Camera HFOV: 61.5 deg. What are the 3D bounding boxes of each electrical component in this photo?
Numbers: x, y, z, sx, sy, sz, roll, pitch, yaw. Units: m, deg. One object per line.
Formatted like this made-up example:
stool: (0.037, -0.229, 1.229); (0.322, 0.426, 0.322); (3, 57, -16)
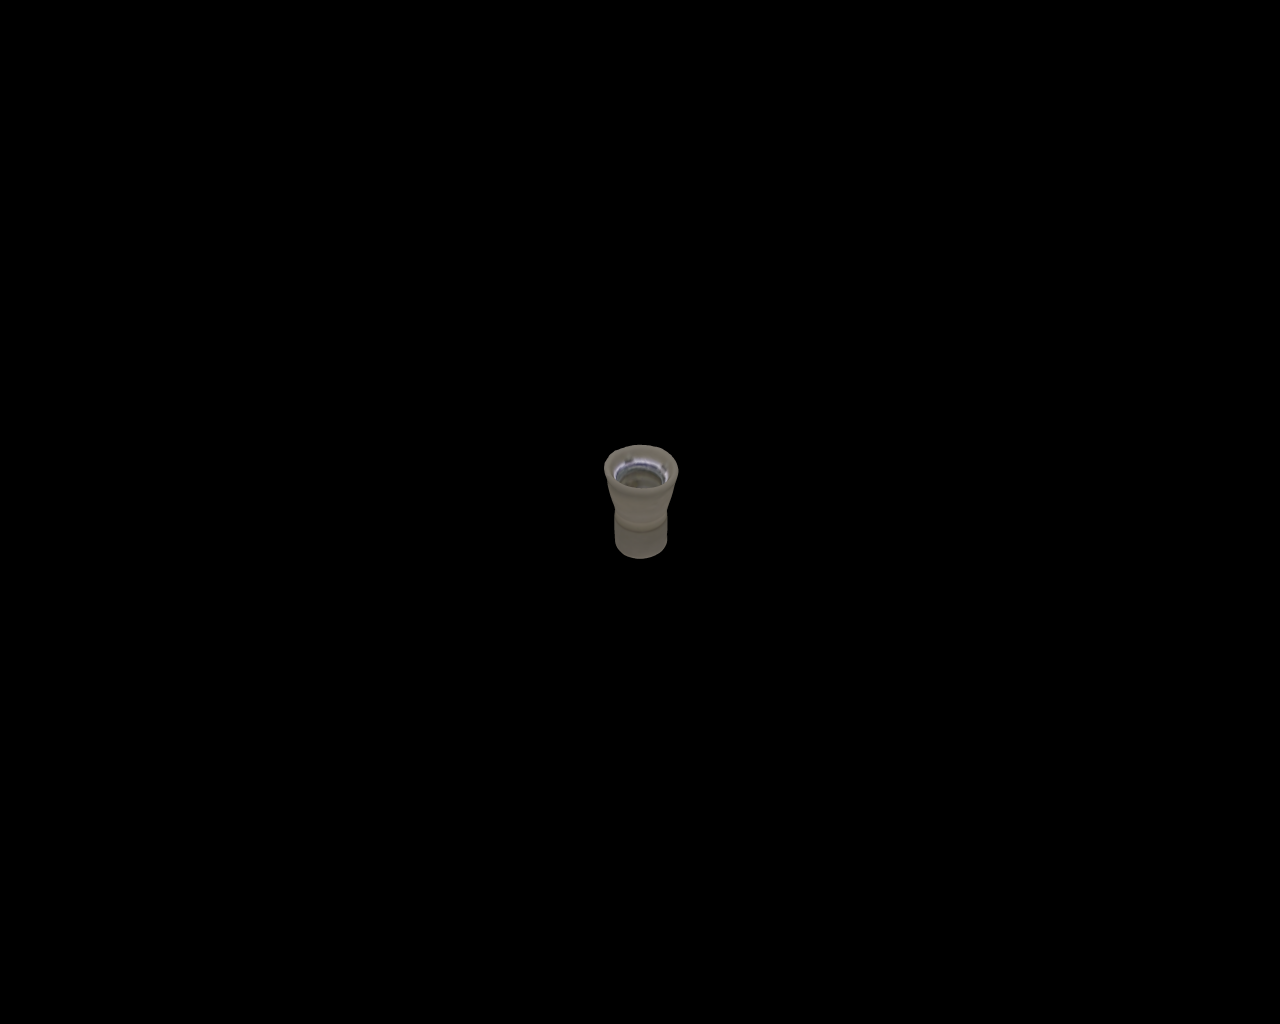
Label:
electrical component: (0.001, -0.003, 0.650); (0.044, 0.065, 0.044); (0, 40, 0)
